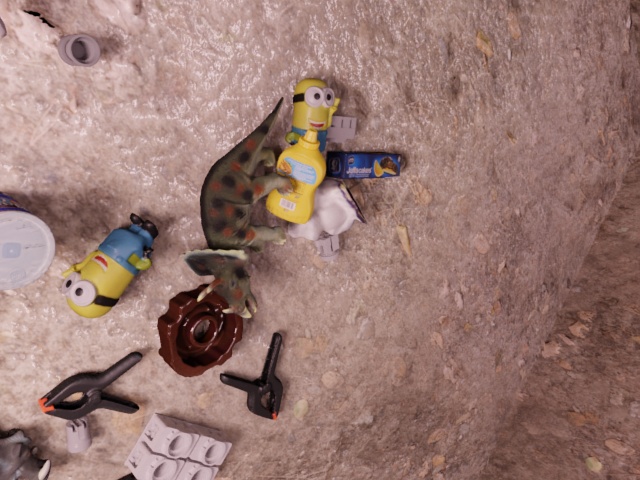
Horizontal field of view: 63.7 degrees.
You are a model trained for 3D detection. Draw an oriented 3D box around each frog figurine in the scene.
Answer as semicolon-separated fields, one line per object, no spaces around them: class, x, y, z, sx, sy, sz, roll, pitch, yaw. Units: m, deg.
frog figurine;0.003;-0.058;1.145;0.159;0.125;0.135;-28;141;9

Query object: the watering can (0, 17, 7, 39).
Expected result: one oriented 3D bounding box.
watering can;-0.423;-0.424;0.577;0.227;0.104;0.342;-48;118;-21
